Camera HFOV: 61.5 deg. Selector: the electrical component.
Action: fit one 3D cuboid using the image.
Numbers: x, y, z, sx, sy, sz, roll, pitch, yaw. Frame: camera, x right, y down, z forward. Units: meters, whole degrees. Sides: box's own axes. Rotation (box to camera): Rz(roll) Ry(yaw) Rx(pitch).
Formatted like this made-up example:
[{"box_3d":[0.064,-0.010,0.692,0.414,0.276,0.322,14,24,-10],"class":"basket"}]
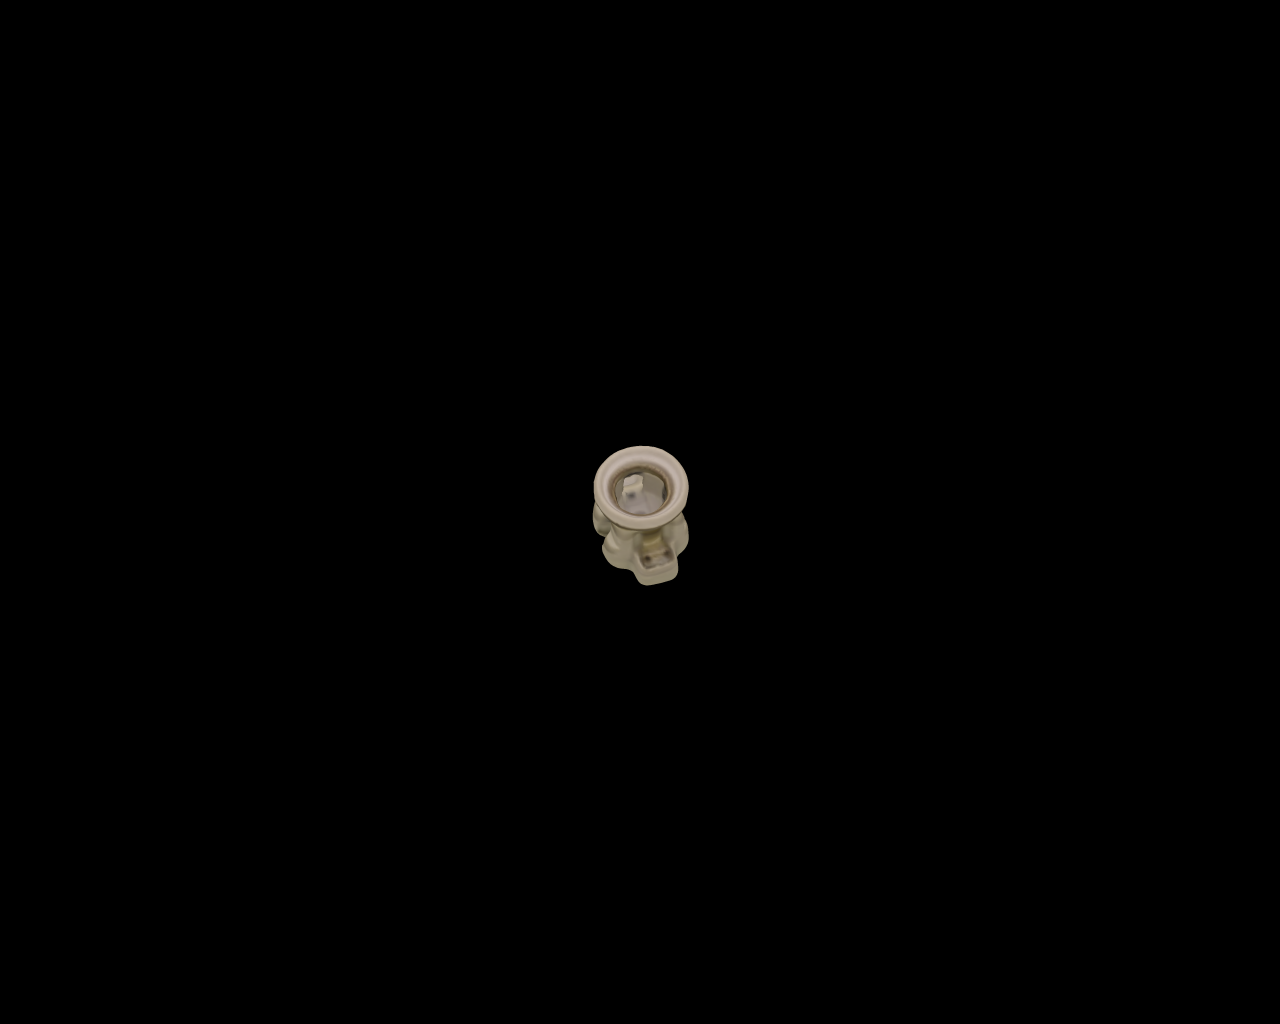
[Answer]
[{"box_3d":[0.001,-0.003,0.650,0.058,0.078,0.056,-15,-32,-9],"class":"electrical component"}]
